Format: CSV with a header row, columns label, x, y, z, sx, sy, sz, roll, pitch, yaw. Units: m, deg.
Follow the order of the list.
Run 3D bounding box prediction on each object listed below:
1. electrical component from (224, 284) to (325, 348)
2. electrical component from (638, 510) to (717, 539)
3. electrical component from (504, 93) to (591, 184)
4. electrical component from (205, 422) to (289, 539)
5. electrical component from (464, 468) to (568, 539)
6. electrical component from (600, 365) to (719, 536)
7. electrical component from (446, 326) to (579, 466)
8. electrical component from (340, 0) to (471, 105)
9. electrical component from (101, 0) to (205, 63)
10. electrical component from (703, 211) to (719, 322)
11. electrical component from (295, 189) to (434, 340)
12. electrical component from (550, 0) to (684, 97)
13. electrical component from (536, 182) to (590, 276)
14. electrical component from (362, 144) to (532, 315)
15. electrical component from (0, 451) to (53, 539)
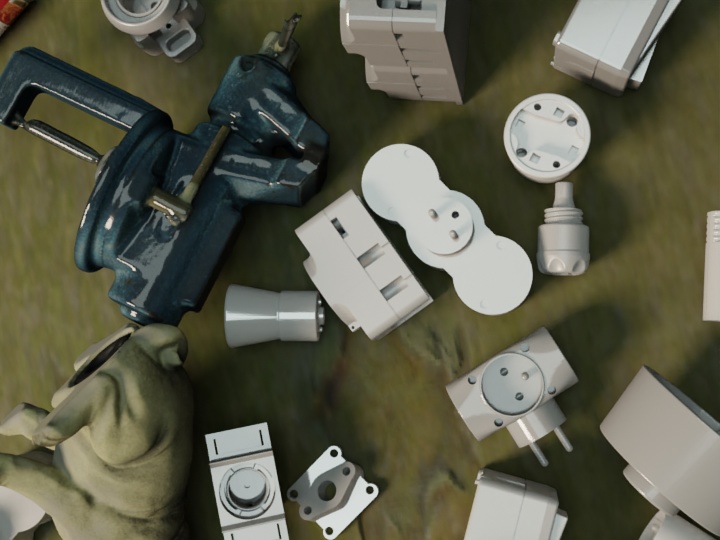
label,x,y,z,sx,sy,sz,roll,pitch,yaw
electrical component,-0.057,0.032,0.740,0.065,0.044,0.044,0,86,4
electrical component,0.219,0.192,0.687,0.081,0.043,0.043,32,92,9
electrical component,0.124,-0.085,0.716,0.055,0.047,0.055,-1,86,8
electrical component,-0.075,0.146,0.722,0.042,0.064,0.081,-10,85,-6
electrical component,0.095,0.184,0.696,0.061,0.062,0.096,14,88,9
electrical component,0.198,0.117,0.665,0.108,0.108,0.060,41,99,9
electrical component,0.110,0.090,0.709,0.077,0.044,0.079,-32,83,5
electrical component,0.033,-0.175,0.664,0.060,0.186,0.105,4,87,9
electrical component,-0.148,-0.189,0.758,0.058,0.057,0.078,-35,82,5
electrical component,0.246,-0.007,0.695,0.043,0.043,0.081,3,87,9
electrical component,0.000,0.000,0.728,0.056,0.050,0.089,-36,82,4
electrical component,0.174,-0.169,0.706,0.061,0.062,0.096,28,91,9
electrical component,0.136,-0.028,0.717,0.035,0.035,0.061,1,84,9
electrical component,0.057,-0.027,0.709,0.052,0.074,0.138,-45,82,4
electrical component,-0.266,0.187,0.744,0.052,0.074,0.138,41,93,9
